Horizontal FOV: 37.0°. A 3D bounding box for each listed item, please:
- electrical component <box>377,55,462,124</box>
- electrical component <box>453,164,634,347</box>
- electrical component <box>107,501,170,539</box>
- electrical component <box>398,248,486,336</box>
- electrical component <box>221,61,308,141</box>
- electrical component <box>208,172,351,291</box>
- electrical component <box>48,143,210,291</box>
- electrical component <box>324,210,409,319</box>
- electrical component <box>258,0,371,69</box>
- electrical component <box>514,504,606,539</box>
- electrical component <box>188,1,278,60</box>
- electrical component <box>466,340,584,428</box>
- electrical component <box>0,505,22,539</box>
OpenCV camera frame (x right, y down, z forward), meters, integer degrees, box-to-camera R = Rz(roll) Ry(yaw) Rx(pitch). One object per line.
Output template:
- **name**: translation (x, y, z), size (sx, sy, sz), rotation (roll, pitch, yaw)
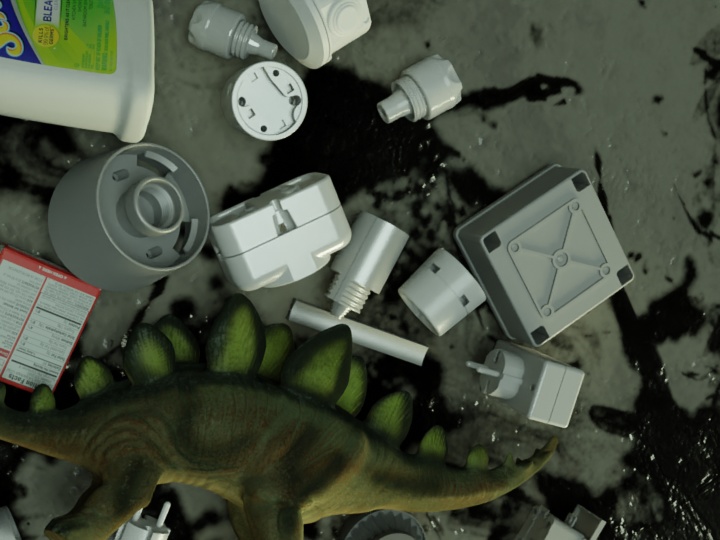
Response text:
- **electrical component**: translation (0.043, -0.133, 0.818), size (0.062, 0.043, 0.043), rotation (-30, 107, -12)
- **electrical component**: translation (0.148, -0.012, 0.869), size (0.109, 0.056, 0.108), rotation (-34, 108, -13)
- **electrical component**: translation (-0.164, 0.203, 0.791), size (0.083, 0.047, 0.075), rotation (22, 90, -22)
- **electrical component**: translation (0.063, 0.018, 0.844), size (0.047, 0.055, 0.055), rotation (-42, 110, -6)
- **electrical component**: translation (-0.071, -0.122, 0.775), size (0.055, 0.047, 0.055), rotation (-3, 99, -20)
- **electrical component**: translation (-0.058, -0.026, 0.791), size (0.095, 0.054, 0.059), rotation (-26, 107, -15)
- **electrical component**: translation (-0.157, -0.038, 0.747), size (0.099, 0.064, 0.099), rotation (13, 70, -41)
- **electrical component**: translation (0.000, 0.000, 0.823), size (0.043, 0.043, 0.081), rotation (29, 88, -22)
- **electrical component**: translation (-0.034, -0.188, 0.762), size (0.051, 0.080, 0.080), rotation (-35, 109, -18)
- **electrical component**: translation (0.170, 0.238, 0.924), size (0.064, 0.042, 0.081), rotation (33, 86, -20)
- **electrical component**: translation (-0.088, -0.165, 0.760), size (0.061, 0.035, 0.035), rotation (23, 90, 3)
- **electrical component**: translation (0.121, 0.085, 0.859), size (0.076, 0.083, 0.047), rotation (17, 92, -22)
- **electrical component**: translation (-0.282, 0.183, 0.746), size (0.077, 0.043, 0.079), rotation (-21, 105, -16)
